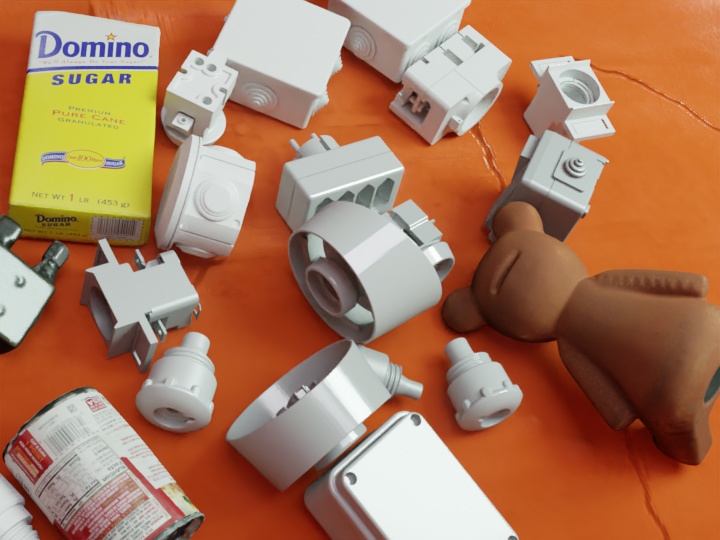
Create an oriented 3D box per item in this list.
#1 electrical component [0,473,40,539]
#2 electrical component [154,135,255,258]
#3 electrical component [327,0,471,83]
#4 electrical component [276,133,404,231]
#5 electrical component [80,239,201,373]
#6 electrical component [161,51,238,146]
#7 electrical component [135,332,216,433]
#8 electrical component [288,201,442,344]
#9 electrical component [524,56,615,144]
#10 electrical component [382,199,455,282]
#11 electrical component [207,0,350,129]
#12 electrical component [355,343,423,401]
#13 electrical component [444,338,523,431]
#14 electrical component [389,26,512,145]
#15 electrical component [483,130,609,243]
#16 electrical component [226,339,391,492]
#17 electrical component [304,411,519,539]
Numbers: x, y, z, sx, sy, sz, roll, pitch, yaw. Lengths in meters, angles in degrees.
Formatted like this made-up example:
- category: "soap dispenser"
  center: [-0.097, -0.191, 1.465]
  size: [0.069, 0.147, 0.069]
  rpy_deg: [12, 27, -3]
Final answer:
- category: "electrical component"
  center: [-0.204, 0.143, 0.604]
  size: [0.078, 0.040, 0.040]
  rpy_deg: [43, 56, 9]
- category: "electrical component"
  center: [-0.107, -0.048, 0.733]
  size: [0.051, 0.080, 0.080]
  rpy_deg: [17, 55, -15]
- category: "electrical component"
  center: [0.029, -0.211, 0.893]
  size: [0.100, 0.048, 0.100]
  rpy_deg: [38, 56, 16]
- category: "electrical component"
  center: [-0.025, -0.074, 0.797]
  size: [0.083, 0.047, 0.075]
  rpy_deg: [-20, 58, -28]
- category: "electrical component"
  center: [-0.142, 0.020, 0.701]
  size: [0.064, 0.042, 0.081]
  rpy_deg: [-19, 67, -29]
- category: "electrical component"
  center: [-0.120, -0.120, 0.787]
  size: [0.048, 0.055, 0.066]
  rpy_deg: [25, 55, -2]
- category: "electrical component"
  center: [-0.111, 0.068, 0.681]
  size: [0.048, 0.048, 0.062]
  rpy_deg: [19, 48, -7]
- category: "electrical component"
  center: [0.000, 0.000, 0.730]
  size: [0.064, 0.099, 0.099]
  rpy_deg: [-34, 75, -26]
- category: "electrical component"
  center: [0.170, -0.134, 0.891]
  size: [0.042, 0.063, 0.081]
  rpy_deg: [-12, 64, -23]
- category: "electrical component"
  center: [0.035, -0.013, 0.781]
  size: [0.066, 0.048, 0.055]
  rpy_deg: [-29, 64, -31]
- category: "electrical component"
  center: [-0.065, -0.167, 0.840]
  size: [0.100, 0.048, 0.099]
  rpy_deg: [22, 55, -5]
- category: "electrical component"
  center: [0.012, 0.073, 0.726]
  size: [0.061, 0.035, 0.035]
  rpy_deg: [20, 55, -10]
- category: "electrical component"
  center: [0.079, 0.076, 0.741]
  size: [0.048, 0.048, 0.062]
  rpy_deg: [-13, 57, -25]
- category: "electrical component"
  center: [0.077, -0.148, 0.876]
  size: [0.056, 0.050, 0.089]
  rpy_deg: [42, 56, 11]
- category: "electrical component"
  center: [0.140, -0.058, 0.813]
  size: [0.061, 0.096, 0.061]
  rpy_deg: [27, 54, 3]
- category: "electrical component"
  center: [-0.031, 0.088, 0.665]
  size: [0.099, 0.099, 0.064]
  rpy_deg: [-37, 83, -33]
- category: "electrical component"
  center: [0.032, 0.152, 0.657]
  size: [0.078, 0.057, 0.113]
  rpy_deg: [-37, 87, -33]
